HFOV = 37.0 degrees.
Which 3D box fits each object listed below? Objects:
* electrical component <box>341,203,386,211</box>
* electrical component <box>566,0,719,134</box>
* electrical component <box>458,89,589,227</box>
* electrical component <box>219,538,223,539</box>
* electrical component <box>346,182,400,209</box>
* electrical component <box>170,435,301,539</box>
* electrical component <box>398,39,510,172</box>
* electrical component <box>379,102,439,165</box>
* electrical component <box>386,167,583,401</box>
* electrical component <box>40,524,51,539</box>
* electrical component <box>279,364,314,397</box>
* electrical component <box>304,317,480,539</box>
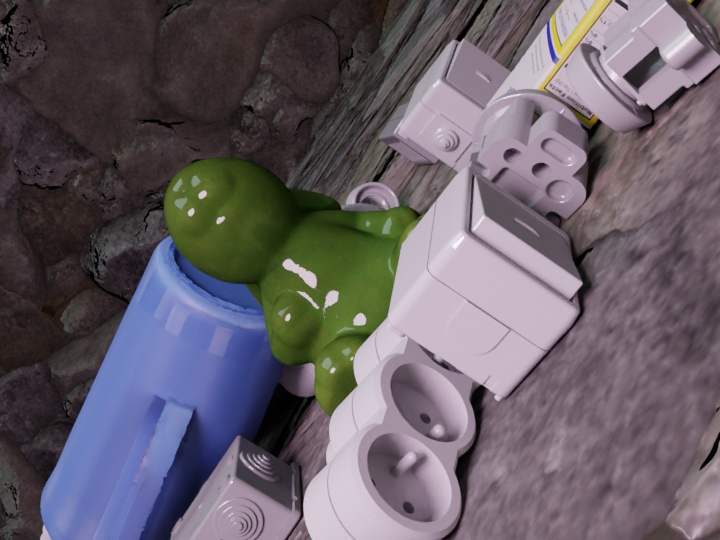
[{"bbox_3d":[0.000,0.000,0.713,0.080,0.080,0.051,-54,15,15],"label":"electrical component"},{"bbox_3d":[0.127,-0.095,0.483,0.055,0.048,0.066,-42,15,29],"label":"electrical component"},{"bbox_3d":[0.082,-0.054,0.538,0.078,0.058,0.057,-49,14,39],"label":"electrical component"},{"bbox_3d":[-0.069,0.180,0.493,0.099,0.064,0.099,-54,9,13],"label":"electrical component"},{"bbox_3d":[0.007,-0.047,0.946,0.066,0.048,0.055,-61,2,-25],"label":"electrical component"},{"bbox_3d":[-0.081,0.160,0.675,0.099,0.048,0.099,-56,9,6],"label":"electrical component"},{"bbox_3d":[0.074,-0.120,0.792,0.061,0.062,0.096,-50,11,35],"label":"electrical component"},{"bbox_3d":[0.062,-0.138,0.970,0.075,0.047,0.083,-57,9,-1],"label":"electrical component"},{"bbox_3d":[0.057,-0.002,0.473,0.061,0.062,0.096,-52,10,25],"label":"electrical component"},{"bbox_3d":[-0.195,0.213,0.884,0.057,0.113,0.078,-49,11,23],"label":"electrical component"},{"bbox_3d":[-0.028,0.062,0.766,0.065,0.044,0.044,-34,24,56],"label":"electrical component"},{"bbox_3d":[0.010,0.077,0.471,0.073,0.052,0.138,-50,11,36],"label":"electrical component"}]
